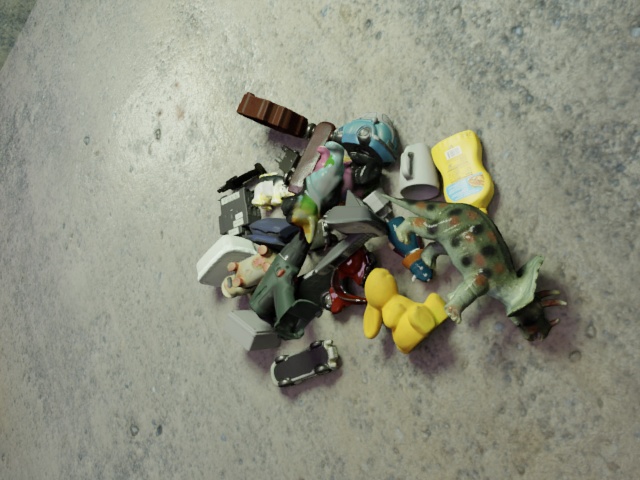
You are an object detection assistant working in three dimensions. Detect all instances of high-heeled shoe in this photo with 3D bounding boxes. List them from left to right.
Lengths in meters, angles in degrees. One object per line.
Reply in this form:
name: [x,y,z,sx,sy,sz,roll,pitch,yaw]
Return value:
high-heeled shoe: [-0.059,0.117,1.320,0.249,0.086,0.145,-39,28,7]

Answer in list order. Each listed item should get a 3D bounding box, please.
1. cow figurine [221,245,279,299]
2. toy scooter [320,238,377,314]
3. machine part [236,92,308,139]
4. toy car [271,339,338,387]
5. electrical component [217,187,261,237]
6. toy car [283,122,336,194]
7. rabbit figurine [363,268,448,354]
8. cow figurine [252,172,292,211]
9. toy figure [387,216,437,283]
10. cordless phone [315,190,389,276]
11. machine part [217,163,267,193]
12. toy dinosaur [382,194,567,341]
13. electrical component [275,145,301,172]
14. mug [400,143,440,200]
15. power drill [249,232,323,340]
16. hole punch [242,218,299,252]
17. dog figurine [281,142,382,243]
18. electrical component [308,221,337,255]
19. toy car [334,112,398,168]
cow figurine: [-0.172,0.089,1.365,0.195,0.127,0.085,-30,66,22]
toy scooter: [0.079,0.091,1.194,0.135,0.075,0.183,23,100,37]
machine part: [-0.116,-0.310,1.345,0.180,0.179,0.056,26,97,37]
toy car: [-0.037,0.293,1.268,0.202,0.056,0.073,-28,61,30]
electrical component: [-0.219,-0.062,1.458,0.115,0.058,0.134,-17,74,37]
toy car: [-0.017,-0.195,1.297,0.089,0.053,0.202,18,77,22]
rabbit figurine: [0.157,0.137,1.100,0.173,0.122,0.162,48,137,11]
cow figurine: [-0.094,-0.129,1.367,0.168,0.068,0.098,-2,76,37]
toy figure: [0.192,0.022,1.126,0.064,0.058,0.154,-41,65,33]
cordless phone: [0.041,-0.001,1.107,0.184,0.146,0.089,-44,65,11]
machine part: [-0.209,-0.166,1.454,0.139,0.084,0.039,-24,95,25]
toy dinosaur: [0.275,0.014,0.992,0.192,0.131,0.405,-37,67,16]
electrical component: [-0.076,-0.203,1.389,0.094,0.021,0.063,41,108,35]
mug: [0.199,-0.150,1.120,0.081,0.109,0.107,-18,59,40]
power drill: [-0.066,0.103,1.189,0.232,0.086,0.207,-50,40,15]
hole punch: [-0.105,-0.018,1.332,0.142,0.115,0.092,14,84,38]
dog figurine: [0.022,-0.091,1.171,0.219,0.191,0.108,-70,21,0]
electrical component: [-0.004,-0.004,1.289,0.102,0.045,0.078,-11,79,36]
toy car: [0.115,-0.234,1.205,0.162,0.109,0.103,20,73,49]
